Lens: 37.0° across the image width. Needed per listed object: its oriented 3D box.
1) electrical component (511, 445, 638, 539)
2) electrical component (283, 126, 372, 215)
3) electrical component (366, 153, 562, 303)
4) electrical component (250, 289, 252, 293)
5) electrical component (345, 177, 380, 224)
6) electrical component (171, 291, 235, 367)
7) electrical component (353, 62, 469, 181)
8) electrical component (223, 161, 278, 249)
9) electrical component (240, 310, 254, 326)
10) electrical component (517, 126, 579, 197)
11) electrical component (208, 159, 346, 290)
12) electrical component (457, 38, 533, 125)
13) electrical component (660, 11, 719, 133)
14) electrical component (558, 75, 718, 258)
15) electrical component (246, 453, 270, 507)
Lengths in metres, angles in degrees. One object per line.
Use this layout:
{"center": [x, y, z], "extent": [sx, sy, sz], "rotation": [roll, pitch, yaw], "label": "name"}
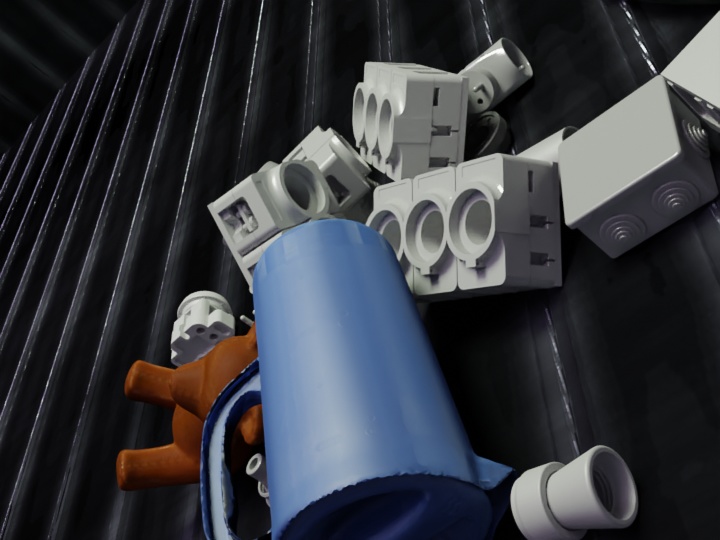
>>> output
{"center": [0.117, 0.125, 0.590], "extent": [0.055, 0.045, 0.045], "rotation": [-30, 34, 40], "label": "electrical component"}
{"center": [-0.028, -0.089, 0.967], "extent": [0.056, 0.050, 0.089], "rotation": [-44, 25, 9], "label": "electrical component"}
{"center": [0.071, -0.026, 0.790], "extent": [0.150, 0.062, 0.089], "rotation": [-10, 78, 55], "label": "electrical component"}
{"center": [-0.069, 0.022, 0.997], "extent": [0.044, 0.065, 0.044], "rotation": [-39, 30, 27], "label": "electrical component"}
{"center": [-0.021, -0.043, 1.011], "extent": [0.100, 0.048, 0.099], "rotation": [-38, 27, 19], "label": "electrical component"}
{"center": [-0.161, 0.059, 1.113], "extent": [0.078, 0.058, 0.057], "rotation": [-40, 32, 26], "label": "electrical component"}
{"center": [0.040, -0.132, 0.944], "extent": [0.150, 0.062, 0.089], "rotation": [-132, 43, -71], "label": "electrical component"}
{"center": [-0.100, -0.060, 1.102], "extent": [0.108, 0.060, 0.108], "rotation": [-60, -3, -6], "label": "electrical component"}
{"center": [-0.070, 0.058, 0.943], "extent": [0.083, 0.076, 0.047], "rotation": [-24, 38, 45], "label": "electrical component"}
{"center": [0.133, -0.070, 0.804], "extent": [0.081, 0.043, 0.043], "rotation": [-29, 35, 41], "label": "electrical component"}
{"center": [-0.042, -0.008, 0.872], "extent": [0.062, 0.150, 0.089], "rotation": [-31, -5, 35], "label": "electrical component"}
{"center": [0.104, -0.159, 0.942], "extent": [0.077, 0.043, 0.079], "rotation": [-37, 3, 30], "label": "electrical component"}
{"center": [0.258, -0.108, 0.625], "extent": [0.089, 0.062, 0.150], "rotation": [-48, 27, 11], "label": "electrical component"}
{"center": [0.183, -0.066, 0.712], "extent": [0.100, 0.048, 0.099], "rotation": [-35, 31, 32], "label": "electrical component"}
{"center": [-0.057, 0.160, 0.811], "extent": [0.043, 0.062, 0.043], "rotation": [-39, 29, 27], "label": "electrical component"}
